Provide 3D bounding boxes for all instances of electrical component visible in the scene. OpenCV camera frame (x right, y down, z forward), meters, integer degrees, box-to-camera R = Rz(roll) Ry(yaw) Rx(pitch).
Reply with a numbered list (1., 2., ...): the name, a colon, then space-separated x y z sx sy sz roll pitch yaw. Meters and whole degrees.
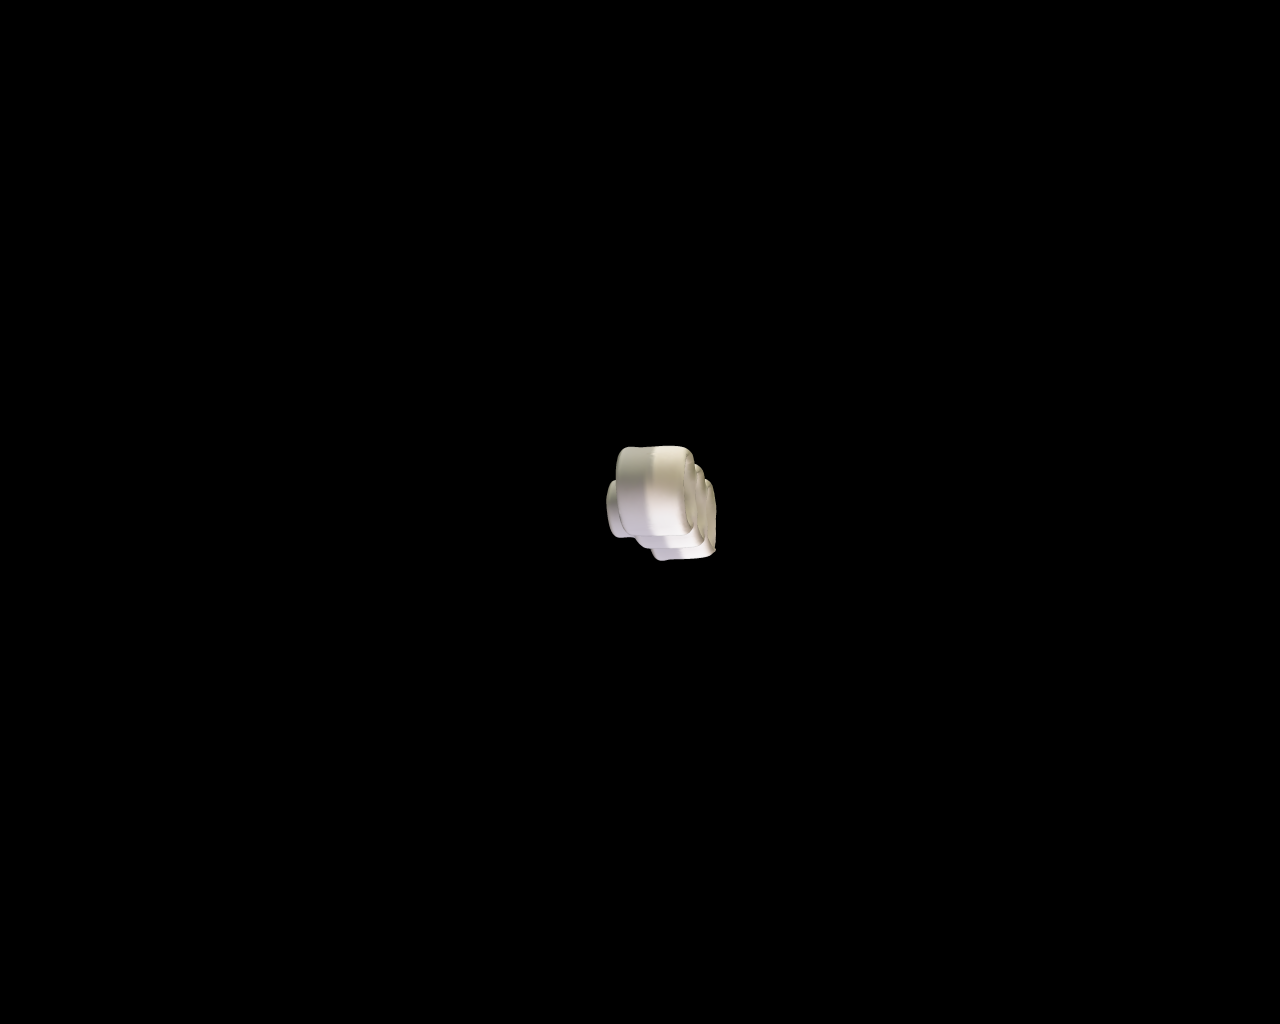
1. electrical component: 0.001 -0.003 0.650 0.074 0.052 0.138 -2 -12 11
